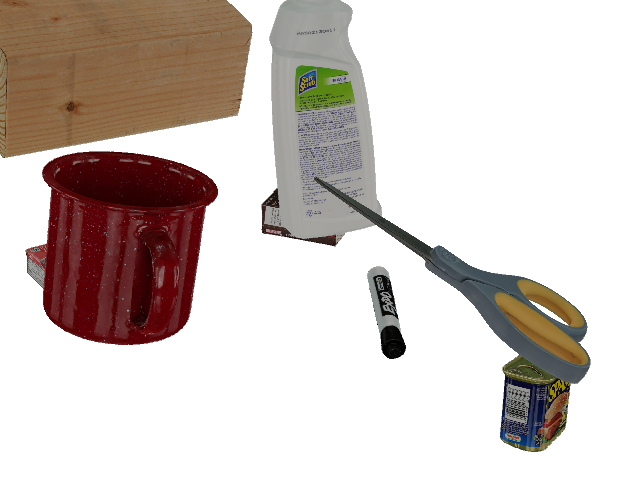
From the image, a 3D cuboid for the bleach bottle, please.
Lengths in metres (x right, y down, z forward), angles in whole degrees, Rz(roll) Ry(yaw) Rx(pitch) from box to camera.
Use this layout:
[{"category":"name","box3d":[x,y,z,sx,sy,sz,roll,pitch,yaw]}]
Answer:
[{"category":"bleach bottle","box3d":[0.005,-0.128,0.995,0.102,0.251,0.068,-12,31,-17]}]

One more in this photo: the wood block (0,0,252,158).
[{"category":"wood block","box3d":[-0.169,-0.142,0.854,0.205,0.091,0.090,-15,45,-33]}]

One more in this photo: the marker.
[{"category":"marker","box3d":[0.053,0.058,0.868,0.020,0.020,0.121,0,28,-4]}]

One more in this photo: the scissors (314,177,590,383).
[{"category":"scissors","box3d":[0.092,0.016,0.675,0.202,0.016,0.096,41,27,21]}]

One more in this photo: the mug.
[{"category":"mug","box3d":[-0.101,0.009,0.572,0.093,0.081,0.117,-2,24,-31]}]

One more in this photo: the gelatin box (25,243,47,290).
[{"category":"gelatin box","box3d":[-0.220,0.029,0.989,0.073,0.030,0.089,-18,40,-36]}]

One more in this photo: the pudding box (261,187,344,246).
[{"category":"pudding box","box3d":[-0.010,-0.034,1.208,0.090,0.039,0.113,10,24,12]}]

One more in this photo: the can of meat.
[{"category":"can of meat","box3d":[0.235,0.173,1.162,0.058,0.084,0.101,11,16,30]}]
